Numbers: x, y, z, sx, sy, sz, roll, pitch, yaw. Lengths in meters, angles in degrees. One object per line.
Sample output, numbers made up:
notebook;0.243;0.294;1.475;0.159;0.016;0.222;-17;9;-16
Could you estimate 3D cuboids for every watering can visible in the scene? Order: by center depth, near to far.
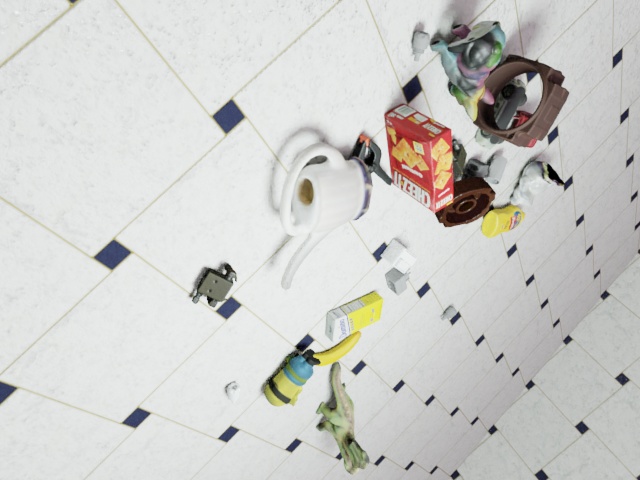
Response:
watering can;0.003;-0.058;1.148;0.226;0.105;0.340;-15;127;-34

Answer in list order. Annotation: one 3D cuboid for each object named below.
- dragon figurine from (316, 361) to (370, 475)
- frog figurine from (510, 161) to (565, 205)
dragon figurine;0.093;0.590;1.611;0.123;0.247;0.400;-19;133;-23
frog figurine;0.697;-0.184;1.702;0.138;0.124;0.157;-13;164;-45
